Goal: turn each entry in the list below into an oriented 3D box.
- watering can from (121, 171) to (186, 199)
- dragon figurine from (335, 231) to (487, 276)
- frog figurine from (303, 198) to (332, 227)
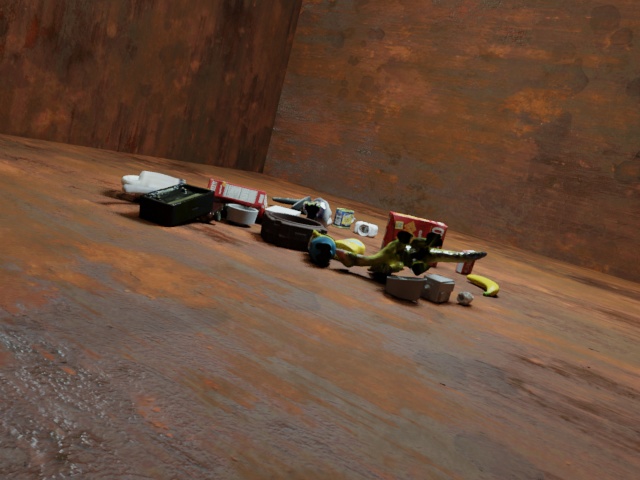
[{"bbox_3d":[-0.570,-0.173,1.772,0.224,0.103,0.351,12,10,-18],"label":"watering can"},{"bbox_3d":[0.247,0.055,1.496,0.410,0.123,0.240,5,-11,-16],"label":"dragon figurine"},{"bbox_3d":[0.007,-0.113,2.246,0.158,0.121,0.139,17,35,-58],"label":"frog figurine"}]
